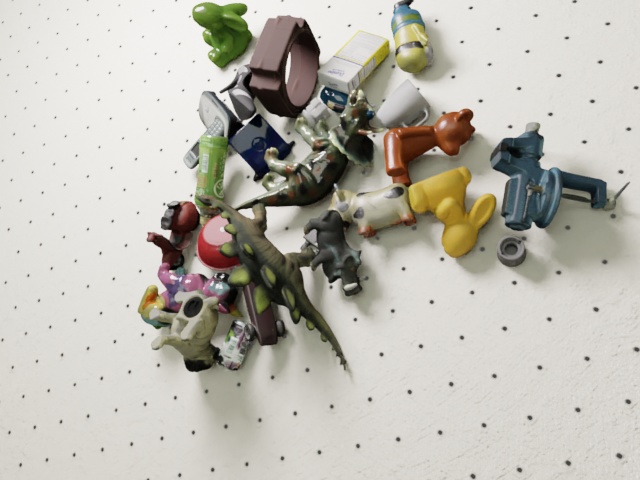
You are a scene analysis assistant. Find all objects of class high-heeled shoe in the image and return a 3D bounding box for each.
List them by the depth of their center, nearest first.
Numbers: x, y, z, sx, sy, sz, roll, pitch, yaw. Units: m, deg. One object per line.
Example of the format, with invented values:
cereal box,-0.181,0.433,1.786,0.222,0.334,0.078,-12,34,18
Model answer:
high-heeled shoe,-0.163,-0.377,1.344,0.145,0.086,0.249,-32,41,-11

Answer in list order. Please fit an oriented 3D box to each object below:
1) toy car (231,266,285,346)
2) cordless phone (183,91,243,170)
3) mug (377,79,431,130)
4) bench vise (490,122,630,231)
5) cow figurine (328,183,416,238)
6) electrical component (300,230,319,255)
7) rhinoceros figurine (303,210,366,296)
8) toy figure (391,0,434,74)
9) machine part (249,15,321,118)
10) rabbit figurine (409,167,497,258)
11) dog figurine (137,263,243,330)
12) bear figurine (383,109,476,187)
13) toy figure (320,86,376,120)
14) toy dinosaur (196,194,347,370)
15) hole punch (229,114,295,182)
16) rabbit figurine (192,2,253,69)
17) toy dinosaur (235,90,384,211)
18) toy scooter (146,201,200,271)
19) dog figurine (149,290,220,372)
toy car,-0.140,0.140,1.201,0.053,0.089,0.202,-42,58,49
cordless phone,-0.301,-0.280,1.400,0.184,0.088,0.147,-44,64,7
mug,0.192,-0.290,1.220,0.107,0.080,0.109,-39,70,18
bench vise,0.452,-0.113,1.043,0.241,0.128,0.223,12,67,3
cow figurine,0.103,-0.072,1.176,0.195,0.085,0.127,-15,74,18
electrical component,-0.003,-0.004,1.228,0.063,0.021,0.094,34,87,26
rhinoceros figurine,0.037,0.028,1.152,0.112,0.073,0.190,-16,94,27
toy figure,0.210,-0.477,1.268,0.089,0.082,0.180,-24,71,24
machine part,-0.076,-0.411,1.287,0.087,0.201,0.201,15,78,23
rabbit figurine,0.277,-0.053,1.104,0.162,0.122,0.173,-17,82,5
dog figurine,-0.290,0.147,1.245,0.219,0.108,0.191,23,82,23
bear figurine,0.239,-0.197,1.149,0.196,0.120,0.132,-7,74,13
toy figure,0.069,-0.321,1.283,0.155,0.057,0.064,37,87,25
toy dinosaur,-0.092,0.075,1.139,0.471,0.198,0.105,44,120,-5
hole punch,-0.147,-0.232,1.322,0.142,0.092,0.116,-42,67,0
rabbit figurine,-0.261,-0.558,1.422,0.159,0.170,0.121,-13,69,17
toy dinosaur,-0.019,-0.159,1.238,0.404,0.131,0.192,-50,63,7
toy scooter,-0.363,-0.023,1.309,0.075,0.135,0.184,8,75,24
dog figurine,-0.253,0.203,1.168,0.172,0.190,0.121,-20,52,18
